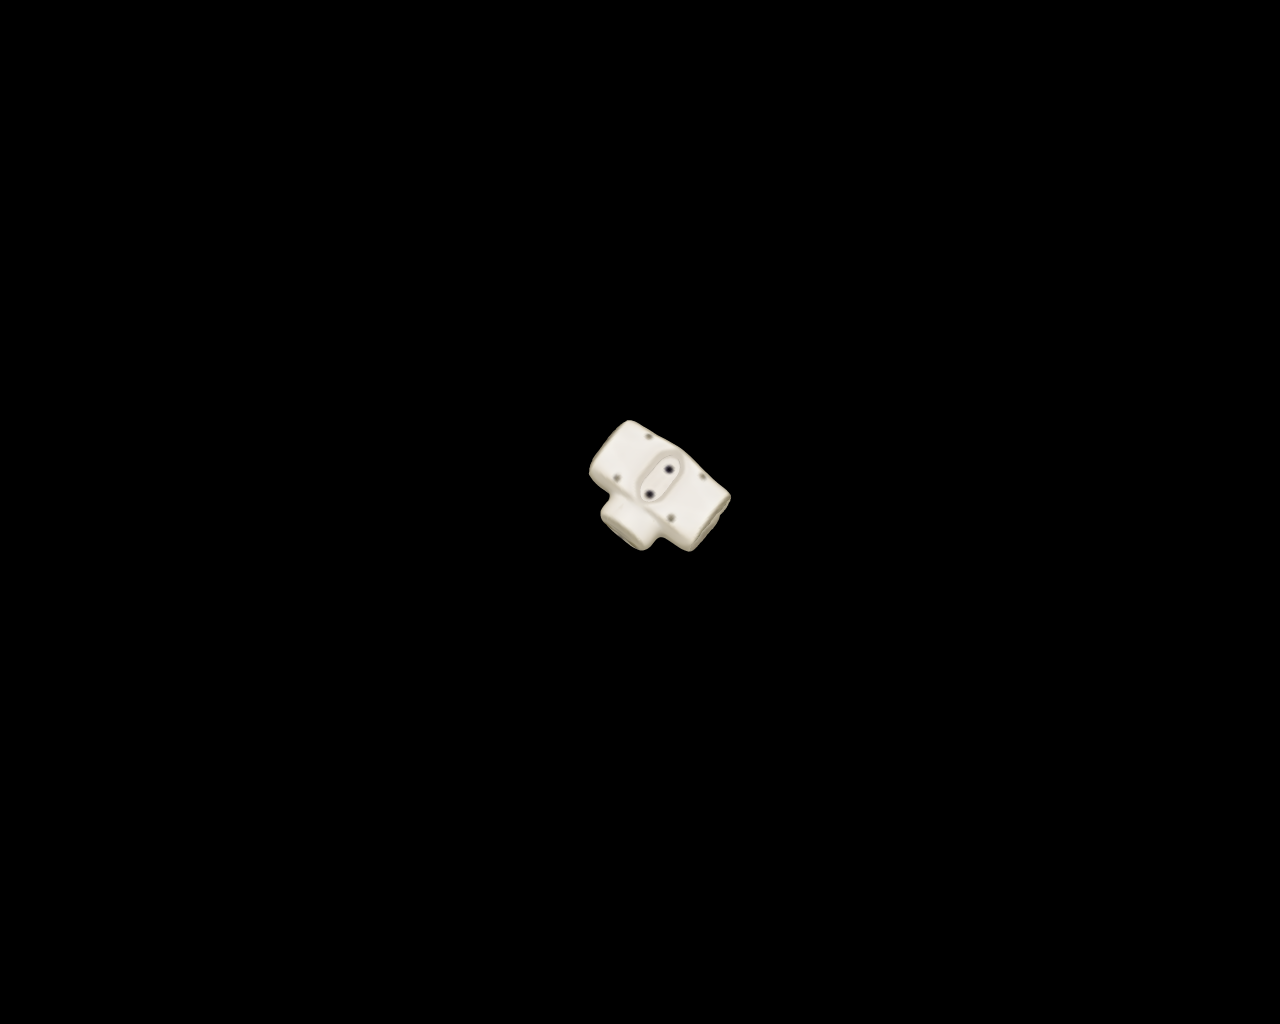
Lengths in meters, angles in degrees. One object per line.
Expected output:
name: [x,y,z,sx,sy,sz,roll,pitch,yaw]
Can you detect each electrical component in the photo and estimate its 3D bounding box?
electrical component: [0.001,-0.003,0.650,0.077,0.079,0.043,38,-9,7]
